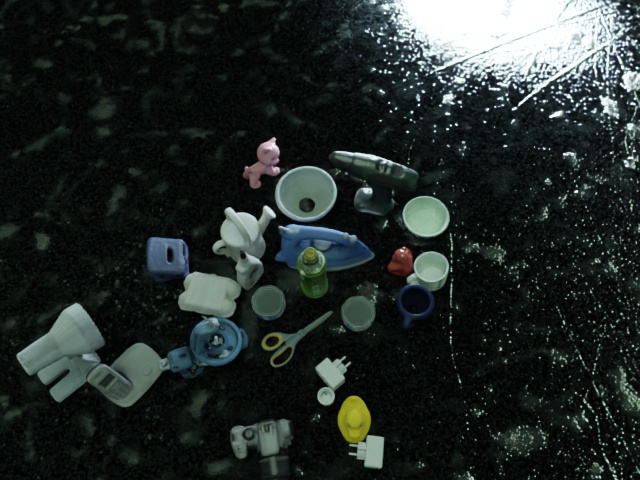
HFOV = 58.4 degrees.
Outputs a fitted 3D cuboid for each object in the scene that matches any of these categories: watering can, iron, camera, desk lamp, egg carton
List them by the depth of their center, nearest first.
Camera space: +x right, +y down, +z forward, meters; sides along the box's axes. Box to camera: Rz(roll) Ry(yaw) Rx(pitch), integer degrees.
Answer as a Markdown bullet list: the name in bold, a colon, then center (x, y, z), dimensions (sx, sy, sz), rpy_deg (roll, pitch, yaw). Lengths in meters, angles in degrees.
- **camera**: center (-0.124, 0.478, 1.282), dimensions (0.143, 0.101, 0.136), rpy_deg (-10, 65, -2)
- **desk lamp**: center (-0.591, 0.264, 1.336), dimensions (0.203, 0.214, 0.117), rpy_deg (-41, 70, -15)
- **egg carton**: center (-0.280, 0.141, 1.460), dimensions (0.150, 0.069, 0.107), rpy_deg (9, 66, 6)
- **watering can**: center (-0.196, -0.025, 1.464), dimensions (0.100, 0.194, 0.173), rpy_deg (31, 70, 15)
- **iron**: center (0.014, 0.005, 1.471), dimensions (0.258, 0.141, 0.118), rpy_deg (3, 66, 4)

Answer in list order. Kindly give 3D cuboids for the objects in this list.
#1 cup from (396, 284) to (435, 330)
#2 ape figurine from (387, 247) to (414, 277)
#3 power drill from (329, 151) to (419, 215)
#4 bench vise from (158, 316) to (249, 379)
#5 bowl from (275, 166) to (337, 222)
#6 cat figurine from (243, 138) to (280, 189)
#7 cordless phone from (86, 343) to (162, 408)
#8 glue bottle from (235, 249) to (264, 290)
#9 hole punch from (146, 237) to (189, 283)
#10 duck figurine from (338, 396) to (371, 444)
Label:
- **cup**: center (0.226, 0.177, 1.410), dimensions (0.091, 0.095, 0.118), rpy_deg (20, 68, 11)
- **ape figurine**: center (0.208, 0.051, 1.470), dimensions (0.078, 0.092, 0.076), rpy_deg (-30, 68, -11)
- **power drill**: center (0.137, -0.149, 1.500), dimensions (0.229, 0.208, 0.075), rpy_deg (10, 66, 7)
- **bench vise**: center (-0.272, 0.254, 1.325), dimensions (0.208, 0.220, 0.121), rpy_deg (-40, 70, -15)
- **bowl**: center (-0.036, -0.113, 1.564), dimensions (0.167, 0.075, 0.167), rpy_deg (-1, 65, 2)
- **cat figurine**: center (-0.159, -0.221, 1.594), dimensions (0.128, 0.118, 0.067), rpy_deg (-38, 69, -14)
- **cordless phone**: center (-0.454, 0.302, 1.329), dimensions (0.094, 0.185, 0.148), rpy_deg (34, 71, 16)
- **glue bottle**: center (-0.183, 0.064, 1.434), dimensions (0.037, 0.173, 0.078), rpy_deg (28, 70, 14)
- **hole punch**: center (-0.396, 0.046, 1.496), dimensions (0.101, 0.091, 0.108), rpy_deg (-8, 65, -1)
- **duck figurine**: center (0.079, 0.409, 1.314), dimensions (0.077, 0.086, 0.104), rpy_deg (0, 65, 2)
